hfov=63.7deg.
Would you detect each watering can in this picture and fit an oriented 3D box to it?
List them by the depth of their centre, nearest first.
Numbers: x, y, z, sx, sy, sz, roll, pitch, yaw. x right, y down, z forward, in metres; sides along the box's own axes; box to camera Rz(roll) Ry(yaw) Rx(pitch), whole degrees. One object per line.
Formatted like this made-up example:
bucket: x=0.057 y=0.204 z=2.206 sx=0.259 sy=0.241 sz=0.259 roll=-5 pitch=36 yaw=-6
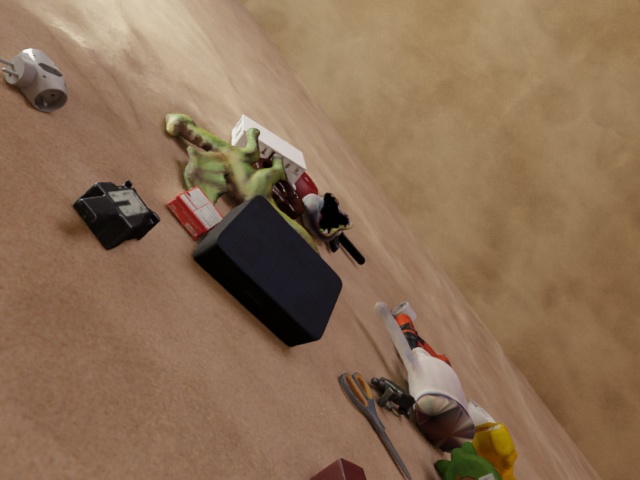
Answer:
watering can: x=0.229 y=0.305 z=1.112 sx=0.345 sy=0.103 sz=0.228 roll=48 pitch=17 yaw=-13

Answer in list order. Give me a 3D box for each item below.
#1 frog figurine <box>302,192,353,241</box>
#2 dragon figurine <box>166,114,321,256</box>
frog figurine: x=0.004 y=-0.067 z=1.340 sx=0.136 sy=0.123 sz=0.160 roll=31 pitch=-1 yaw=-21
dragon figurine: x=-0.164 y=-0.097 z=0.990 sx=0.414 sy=0.120 sz=0.245 roll=53 pitch=33 yaw=14
